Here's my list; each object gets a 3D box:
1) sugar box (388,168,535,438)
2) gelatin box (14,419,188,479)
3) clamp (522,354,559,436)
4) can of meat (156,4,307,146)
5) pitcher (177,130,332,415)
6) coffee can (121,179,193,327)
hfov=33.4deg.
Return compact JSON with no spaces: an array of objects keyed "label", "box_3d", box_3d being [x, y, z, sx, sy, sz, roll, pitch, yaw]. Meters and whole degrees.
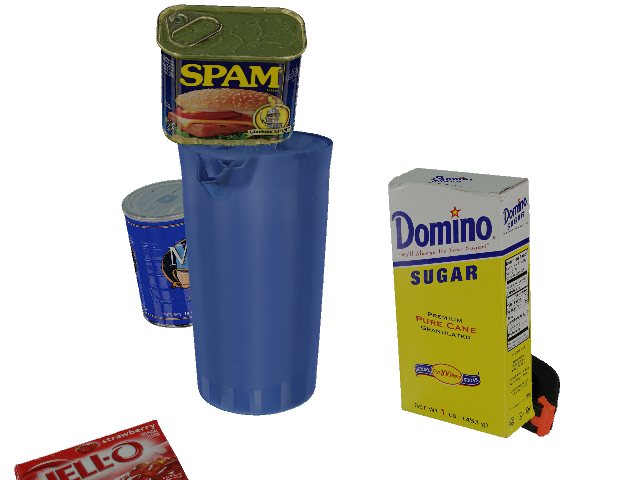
[{"label":"sugar box","box_3d":[0.098,0.042,0.745,0.094,0.176,0.048,8,23,39]},{"label":"gelatin box","box_3d":[-0.124,0.144,0.611,0.089,0.030,0.073,-15,27,-19]},{"label":"clamp","box_3d":[0.161,0.105,0.929,0.120,0.039,0.172,-17,36,-24]},{"label":"can of meat","box_3d":[-0.064,-0.115,0.755,0.102,0.057,0.084,0,-43,-7]},{"label":"pitcher","box_3d":[-0.052,0.022,0.953,0.149,0.243,0.145,-5,17,-20]},{"label":"coffee can","box_3d":[-0.165,0.014,1.222,0.103,0.140,0.103,-5,26,2]}]
